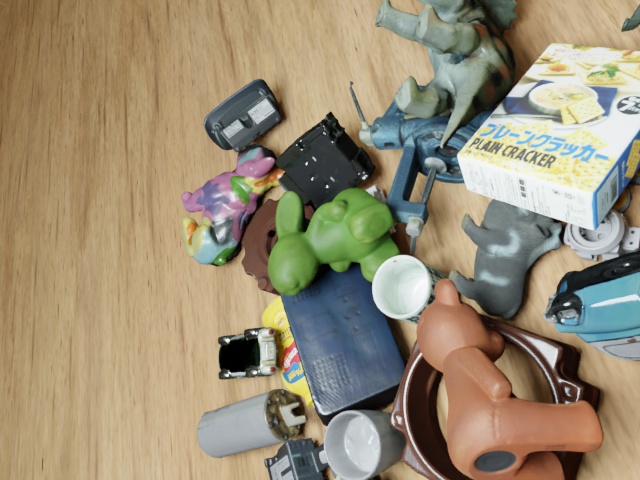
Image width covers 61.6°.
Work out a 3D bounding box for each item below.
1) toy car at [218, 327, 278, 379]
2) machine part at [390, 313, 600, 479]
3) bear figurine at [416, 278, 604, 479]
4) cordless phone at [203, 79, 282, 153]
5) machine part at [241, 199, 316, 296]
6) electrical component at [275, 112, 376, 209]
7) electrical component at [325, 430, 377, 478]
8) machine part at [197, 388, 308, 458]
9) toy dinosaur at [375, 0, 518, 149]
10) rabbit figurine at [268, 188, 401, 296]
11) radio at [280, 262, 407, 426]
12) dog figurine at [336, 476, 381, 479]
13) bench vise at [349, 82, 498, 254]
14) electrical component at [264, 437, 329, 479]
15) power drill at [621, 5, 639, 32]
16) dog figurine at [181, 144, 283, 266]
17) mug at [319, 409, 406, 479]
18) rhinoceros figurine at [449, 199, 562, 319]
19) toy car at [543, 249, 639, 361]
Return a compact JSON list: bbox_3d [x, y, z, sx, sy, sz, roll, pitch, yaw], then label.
[{"bbox_3d":[-0.116,0.182,0.857,0.202,0.056,0.073,-26,64,56],"label":"toy car"},{"bbox_3d":[0.193,0.193,0.619,0.201,0.087,0.201,18,85,42],"label":"machine part"},{"bbox_3d":[0.169,0.139,0.544,0.196,0.132,0.120,-89,8,-55],"label":"bear figurine"},{"bbox_3d":[-0.157,-0.240,1.058,0.146,0.088,0.184,-38,17,-5],"label":"cordless phone"},{"bbox_3d":[-0.058,0.007,0.907,0.179,0.056,0.179,-15,64,35],"label":"machine part"},{"bbox_3d":[0.001,-0.110,0.829,0.134,0.115,0.058,-36,12,35],"label":"electrical component"},{"bbox_3d":[0.040,0.298,0.748,0.063,0.021,0.094,-41,52,21],"label":"electrical component"},{"bbox_3d":[-0.112,0.285,0.831,0.243,0.079,0.079,-27,59,37],"label":"machine part"},{"bbox_3d":[0.186,-0.243,0.685,0.131,0.192,0.405,120,152,-55],"label":"toy dinosaur"},{"bbox_3d":[-0.001,-0.002,0.720,0.170,0.121,0.159,-30,52,-11],"label":"rabbit figurine"},{"bbox_3d":[0.027,0.125,0.753,0.131,0.073,0.230,-19,60,-3],"label":"radio"},{"bbox_3d":[0.115,0.331,0.640,0.191,0.121,0.172,-30,62,12],"label":"dog figurine"},{"bbox_3d":[0.135,-0.112,0.736,0.224,0.128,0.240,10,63,23],"label":"bench vise"},{"bbox_3d":[-0.026,0.323,0.760,0.119,0.048,0.075,-46,51,40],"label":"electrical component"},{"bbox_3d":[0.428,-0.230,0.538,0.208,0.086,0.232,18,80,19],"label":"power drill"},{"bbox_3d":[-0.142,-0.068,0.970,0.219,0.108,0.191,-25,60,27],"label":"dog figurine"},{"bbox_3d":[0.060,0.263,0.687,0.109,0.107,0.081,-39,57,27],"label":"mug"},{"bbox_3d":[0.234,0.000,0.659,0.112,0.073,0.190,19,87,43],"label":"rhinoceros figurine"},{"bbox_3d":[0.321,0.071,0.546,0.162,0.109,0.103,-28,92,31],"label":"toy car"}]
